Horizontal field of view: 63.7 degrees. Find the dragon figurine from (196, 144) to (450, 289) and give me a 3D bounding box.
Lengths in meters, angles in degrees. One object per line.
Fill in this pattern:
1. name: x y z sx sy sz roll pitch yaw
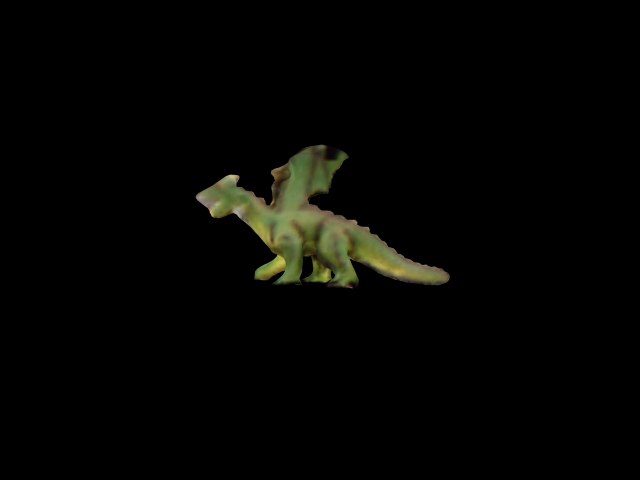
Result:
1. dragon figurine: 0.003 -0.043 0.850 0.410 0.244 0.121 0 -7 0
